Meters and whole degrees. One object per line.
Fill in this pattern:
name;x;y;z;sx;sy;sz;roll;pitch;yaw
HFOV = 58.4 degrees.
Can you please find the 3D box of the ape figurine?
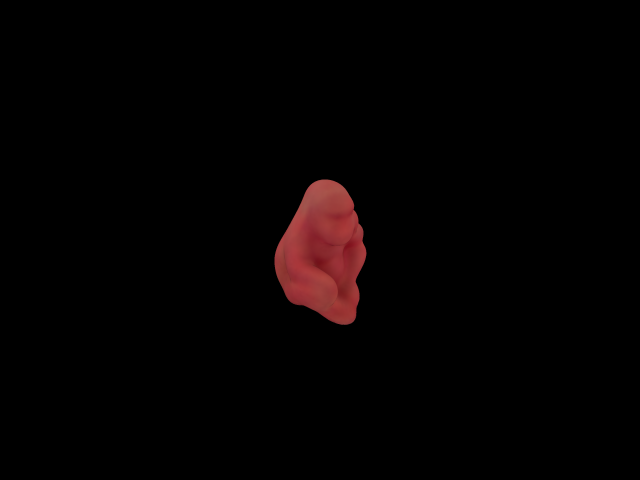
ape figurine;0.004;0.001;0.400;0.076;0.092;0.078;29;46;33
